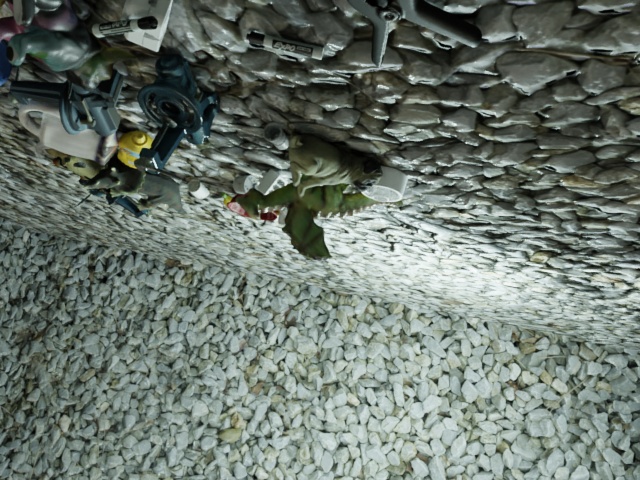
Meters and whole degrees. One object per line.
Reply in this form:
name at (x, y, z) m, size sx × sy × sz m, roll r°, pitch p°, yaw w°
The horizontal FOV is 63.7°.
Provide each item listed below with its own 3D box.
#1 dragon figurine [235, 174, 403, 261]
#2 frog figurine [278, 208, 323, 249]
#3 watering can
dragon figurine at (0.004, -0.062, 1.238) m, size 0.409 × 0.247 × 0.120 m, roll 18°, pitch 159°, yaw -10°
frog figurine at (-0.072, -0.064, 1.633) m, size 0.158 × 0.124 × 0.137 m, roll 58°, pitch 158°, yaw -15°
watering can at (-0.629, -0.259, 1.298) m, size 0.223 × 0.105 × 0.344 m, roll 18°, pitch 164°, yaw -20°
